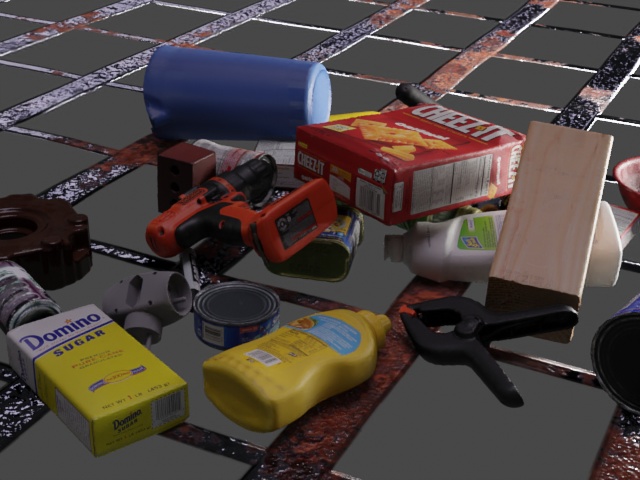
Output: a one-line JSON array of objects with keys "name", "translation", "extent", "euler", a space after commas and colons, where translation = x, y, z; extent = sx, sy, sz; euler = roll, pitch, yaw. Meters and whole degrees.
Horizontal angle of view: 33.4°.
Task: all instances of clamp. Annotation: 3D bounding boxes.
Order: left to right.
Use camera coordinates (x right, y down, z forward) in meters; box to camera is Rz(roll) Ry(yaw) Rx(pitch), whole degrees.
[{"name": "clamp", "translation": [0.195, -0.142, 1.434], "extent": [0.210, 0.036, 0.164], "euler": [22, -12, 23]}, {"name": "clamp", "translation": [0.144, 0.099, 0.999], "extent": [0.172, 0.039, 0.120], "euler": [3, 38, 35]}]

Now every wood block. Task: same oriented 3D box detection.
[{"name": "wood block", "translation": [0.233, -0.010, 1.086], "extent": [0.090, 0.091, 0.206], "euler": [12, 55, 13]}]

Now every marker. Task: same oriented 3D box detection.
[{"name": "marker", "translation": [-0.137, 0.042, 1.133], "extent": [0.020, 0.020, 0.121], "euler": [-3, 27, -9]}]

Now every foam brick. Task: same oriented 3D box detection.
[{"name": "foam brick", "translation": [-0.162, -0.071, 1.297], "extent": [0.053, 0.078, 0.051], "euler": [16, 28, 27]}]

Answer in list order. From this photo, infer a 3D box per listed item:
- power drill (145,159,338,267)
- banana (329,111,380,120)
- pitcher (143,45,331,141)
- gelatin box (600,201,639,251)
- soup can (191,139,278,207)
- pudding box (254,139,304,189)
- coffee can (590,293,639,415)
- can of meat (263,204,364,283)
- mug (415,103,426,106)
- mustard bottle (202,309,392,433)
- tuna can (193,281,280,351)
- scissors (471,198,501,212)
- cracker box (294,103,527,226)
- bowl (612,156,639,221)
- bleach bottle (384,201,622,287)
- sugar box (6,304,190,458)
[{"name": "power drill", "translation": [-0.072, -0.034, 1.151], "extent": [0.188, 0.057, 0.184], "euler": [5, 35, 46]}, {"name": "banana", "translation": [0.009, -0.166, 1.546], "extent": [0.197, 0.037, 0.070], "euler": [-4, 28, -12]}, {"name": "pitcher", "translation": [-0.110, -0.205, 1.484], "extent": [0.243, 0.149, 0.145], "euler": [6, -6, 16]}, {"name": "gelatin box", "translation": [0.333, -0.015, 1.269], "extent": [0.073, 0.030, 0.089], "euler": [17, 30, 26]}, {"name": "soup can", "translation": [-0.114, -0.085, 1.340], "extent": [0.102, 0.068, 0.068], "euler": [15, 29, 26]}, {"name": "pudding box", "translation": [-0.034, -0.099, 1.407], "extent": [0.113, 0.039, 0.090], "euler": [2, 27, 6]}, {"name": "coffee can", "translation": [0.326, 0.087, 0.977], "extent": [0.103, 0.103, 0.140], "euler": [21, 32, 34]}, {"name": "can of meat", "translation": [-0.008, 0.002, 1.183], "extent": [0.102, 0.057, 0.084], "euler": [6, 29, 9]}, {"name": "mug", "translation": [0.126, -0.118, 1.373], "extent": [0.093, 0.117, 0.082], "euler": [1, 29, -28]}, {"name": "mustard bottle", "translation": [-0.006, 0.107, 0.965], "extent": [0.191, 0.058, 0.096], "euler": [-22, 29, -39]}, {"name": "tuna can", "translation": [-0.082, 0.075, 1.053], "extent": [0.086, 0.034, 0.086], "euler": [1, 26, -1]}, {"name": "scissors", "translation": [0.206, -0.054, 1.356], "extent": [0.096, 0.016, 0.201], "euler": [12, 28, 19]}, {"name": "cracker box", "translation": [0.103, -0.093, 1.195], "extent": [0.213, 0.072, 0.164], "euler": [-15, 30, -36]}, {"name": "bowl", "translation": [0.440, -0.051, 1.318], "extent": [0.162, 0.055, 0.162], "euler": [2, 26, -1]}, {"name": "bleach bottle", "translation": [0.196, 0.005, 1.177], "extent": [0.251, 0.068, 0.102], "euler": [0, 38, 1]}, {"name": "sugar box", "translation": [-0.200, 0.118, 0.945], "extent": [0.093, 0.048, 0.176], "euler": [-18, 33, -35]}]
